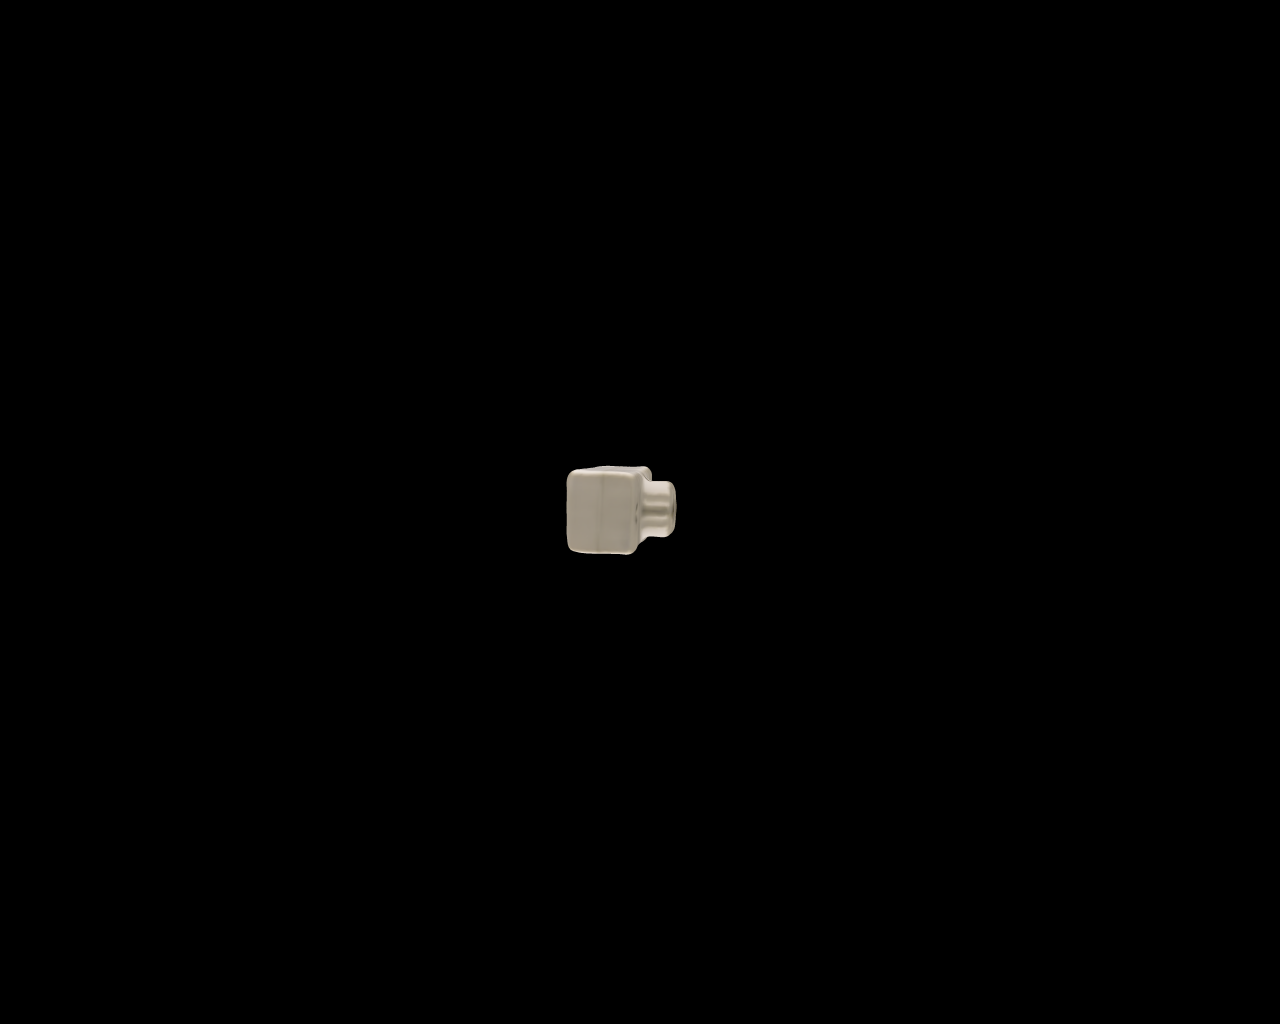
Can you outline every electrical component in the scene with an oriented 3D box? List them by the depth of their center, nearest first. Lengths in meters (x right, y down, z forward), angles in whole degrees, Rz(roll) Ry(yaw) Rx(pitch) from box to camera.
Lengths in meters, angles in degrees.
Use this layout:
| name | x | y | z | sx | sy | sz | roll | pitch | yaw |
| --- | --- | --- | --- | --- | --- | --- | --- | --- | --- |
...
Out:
| name | x | y | z | sx | sy | sz | roll | pitch | yaw |
| --- | --- | --- | --- | --- | --- | --- | --- | --- | --- |
| electrical component | 0.001 | -0.003 | 0.650 | 0.076 | 0.047 | 0.083 | 1 | 5 | 7 |
